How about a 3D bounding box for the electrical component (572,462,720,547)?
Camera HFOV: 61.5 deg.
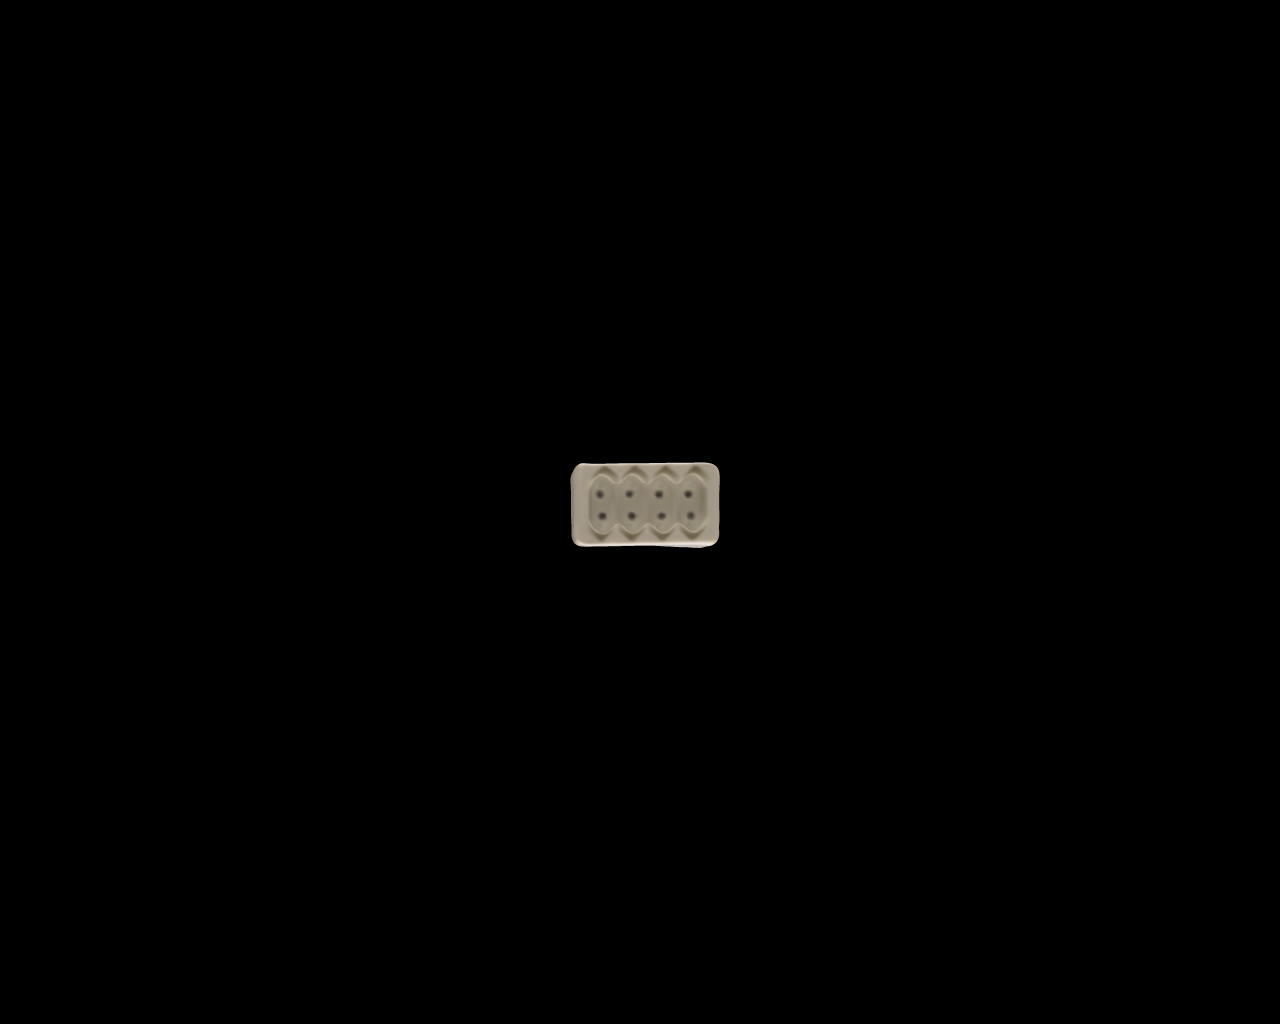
[{"bbox_3d":[0.001,-0.003,0.650,0.083,0.047,0.075,0,-3,-7],"label":"electrical component"}]
